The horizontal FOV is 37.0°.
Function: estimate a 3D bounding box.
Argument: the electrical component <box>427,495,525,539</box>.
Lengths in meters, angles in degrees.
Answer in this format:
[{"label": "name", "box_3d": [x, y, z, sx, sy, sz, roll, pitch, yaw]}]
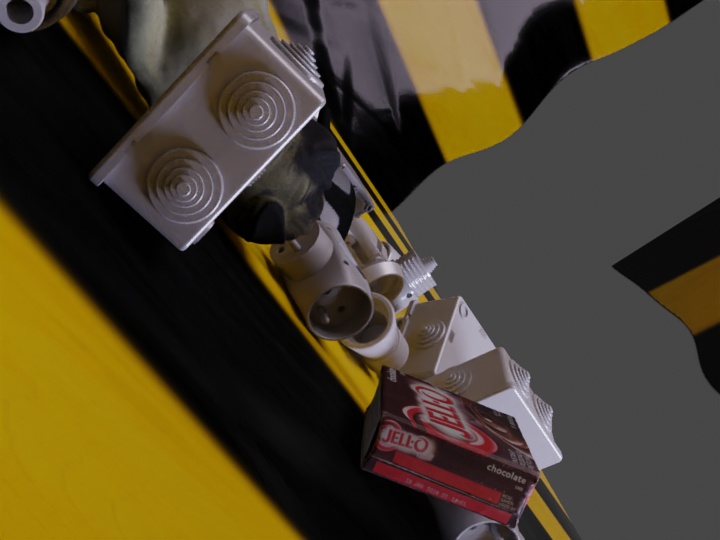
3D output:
[{"label": "electrical component", "box_3d": [0.078, 0.164, 0.674, 0.079, 0.043, 0.077, 55, 5, -23]}]

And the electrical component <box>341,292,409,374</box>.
[{"label": "electrical component", "box_3d": [0.012, 0.049, 0.778, 0.044, 0.044, 0.065, 60, 1, 32]}]

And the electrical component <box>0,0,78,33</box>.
[{"label": "electrical component", "box_3d": [-0.130, -0.113, 0.417, 0.048, 0.048, 0.062, 53, 14, -38]}]

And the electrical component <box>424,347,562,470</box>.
[{"label": "electrical component", "box_3d": [0.087, 0.112, 0.786, 0.099, 0.100, 0.048, 54, 19, -33]}]

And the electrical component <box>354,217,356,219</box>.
[{"label": "electrical component", "box_3d": [-0.030, -0.039, 0.890, 0.040, 0.046, 0.040, 56, 5, -8]}]

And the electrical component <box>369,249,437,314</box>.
[{"label": "electrical component", "box_3d": [0.033, 0.013, 0.968, 0.043, 0.081, 0.043, 56, 5, -8]}]

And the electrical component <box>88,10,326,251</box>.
[{"label": "electrical component", "box_3d": [-0.059, -0.060, 0.451, 0.048, 0.099, 0.099, 43, 8, -12]}]

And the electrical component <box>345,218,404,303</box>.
[{"label": "electrical component", "box_3d": [0.000, 0.000, 0.875, 0.057, 0.058, 0.078, 57, 4, 30]}]

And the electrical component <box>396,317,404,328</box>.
[{"label": "electrical component", "box_3d": [0.042, 0.068, 0.920, 0.066, 0.048, 0.055, 59, -2, 23]}]

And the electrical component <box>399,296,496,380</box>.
[{"label": "electrical component", "box_3d": [0.069, 0.080, 0.856, 0.099, 0.048, 0.099, 54, 41, -31]}]

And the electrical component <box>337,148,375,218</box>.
[{"label": "electrical component", "box_3d": [-0.034, -0.078, 0.999, 0.061, 0.062, 0.096, 60, 6, 32]}]

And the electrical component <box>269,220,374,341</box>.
[{"label": "electrical component", "box_3d": [-0.031, -0.006, 0.682, 0.079, 0.043, 0.077, 53, 7, -37]}]

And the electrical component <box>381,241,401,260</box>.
[{"label": "electrical component", "box_3d": [0.023, 0.004, 1.084, 0.047, 0.055, 0.055, 49, 9, -33]}]
